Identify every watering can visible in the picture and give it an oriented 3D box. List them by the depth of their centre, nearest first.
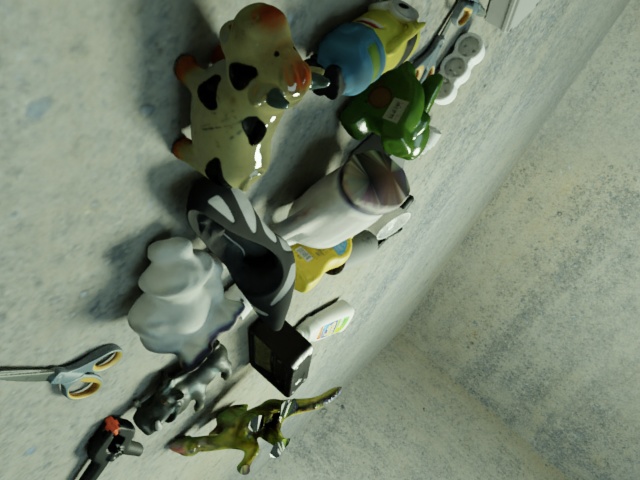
[{"bbox_3d":[0.002,-0.040,0.802,0.221,0.104,0.351,-34,173,41],"label":"watering can"}]

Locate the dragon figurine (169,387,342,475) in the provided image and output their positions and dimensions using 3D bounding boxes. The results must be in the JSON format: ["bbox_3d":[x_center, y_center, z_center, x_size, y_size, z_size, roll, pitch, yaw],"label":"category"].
[{"bbox_3d":[-0.162,0.432,1.259,0.413,0.242,0.121,-15,99,-39],"label":"dragon figurine"}]

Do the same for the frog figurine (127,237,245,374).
[{"bbox_3d":[-0.185,0.067,0.658,0.138,0.124,0.156,-36,121,-15],"label":"frog figurine"}]
